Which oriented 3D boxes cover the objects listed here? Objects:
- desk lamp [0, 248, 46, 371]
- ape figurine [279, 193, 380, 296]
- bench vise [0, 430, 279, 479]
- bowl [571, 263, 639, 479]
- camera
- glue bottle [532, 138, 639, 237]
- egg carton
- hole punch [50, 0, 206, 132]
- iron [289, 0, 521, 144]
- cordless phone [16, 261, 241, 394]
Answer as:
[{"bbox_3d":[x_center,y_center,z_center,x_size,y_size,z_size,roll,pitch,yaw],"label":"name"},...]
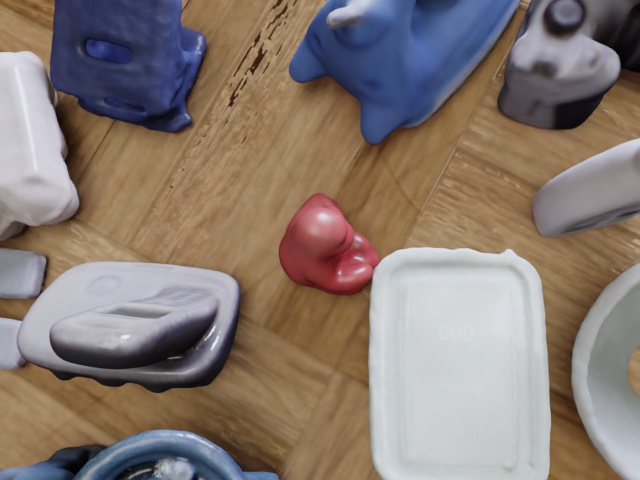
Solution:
[{"bbox_3d":[-0.340,0.028,0.381,0.203,0.118,0.213,4,-9,7],"label":"desk lamp"},{"bbox_3d":[0.004,0.001,0.412,0.076,0.078,0.092,-8,-10,5],"label":"ape figurine"},{"bbox_3d":[-0.135,0.185,0.331,0.207,0.121,0.220,-15,-11,3],"label":"bench vise"},{"bbox_3d":[0.245,0.092,0.382,0.167,0.167,0.075,0,-9,6],"label":"bowl"},{"bbox_3d":[0.217,-0.153,0.412,0.136,0.143,0.101,21,-7,9],"label":"camera"},{"bbox_3d":[0.191,-0.038,0.358,0.078,0.037,0.173,-12,-11,4],"label":"glue bottle"},{"bbox_3d":[-0.258,-0.074,0.463,0.107,0.150,0.069,-18,-11,3],"label":"egg carton"},{"bbox_3d":[-0.155,-0.148,0.453,0.108,0.101,0.091,15,-8,8],"label":"hole punch"},{"bbox_3d":[0.090,-0.202,0.412,0.118,0.258,0.141,41,-3,11],"label":"iron"},{"bbox_3d":[-0.139,0.052,0.371,0.147,0.094,0.185,2,-9,6],"label":"cordless phone"}]
